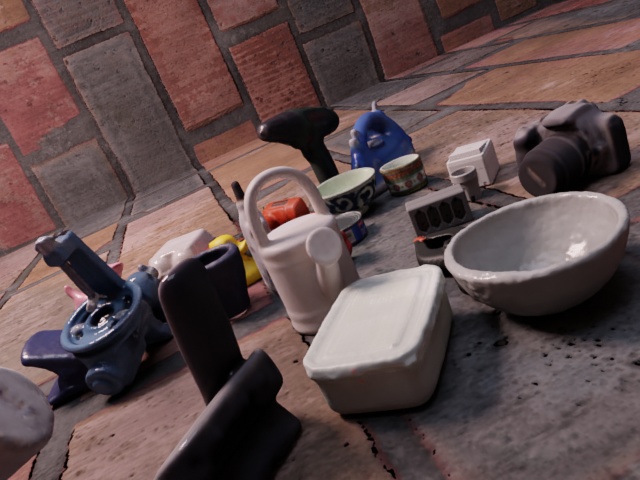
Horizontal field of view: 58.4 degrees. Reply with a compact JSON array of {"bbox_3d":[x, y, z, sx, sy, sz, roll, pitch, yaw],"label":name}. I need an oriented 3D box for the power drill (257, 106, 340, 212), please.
[{"bbox_3d":[-0.017,-0.168,1.140,0.075,0.209,0.230,-10,22,35],"label":"power drill"}]

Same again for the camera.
[{"bbox_3d":[0.314,-0.120,0.771,0.137,0.101,0.142,-33,20,-27],"label":"camera"}]

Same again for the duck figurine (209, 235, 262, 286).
[{"bbox_3d":[-0.150,0.035,0.930,0.104,0.086,0.077,-20,18,10],"label":"duck figurine"}]

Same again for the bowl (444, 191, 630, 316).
[{"bbox_3d":[0.207,0.022,0.540,0.167,0.075,0.167,-21,18,8],"label":"bowl"}]

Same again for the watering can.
[{"bbox_3d":[-0.017,0.005,0.672,0.172,0.194,0.101,-2,28,49],"label":"watering can"}]

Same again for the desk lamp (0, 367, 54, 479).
[{"bbox_3d":[-0.204,0.190,0.348,0.203,0.214,0.118,-23,18,0],"label":"desk lamp"}]

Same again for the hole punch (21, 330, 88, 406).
[{"bbox_3d":[-0.351,0.161,0.812,0.101,0.091,0.108,-26,18,-7],"label":"hole punch"}]

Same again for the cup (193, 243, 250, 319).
[{"bbox_3d":[-0.146,0.063,0.831,0.092,0.095,0.117,-28,19,-14],"label":"cup"}]

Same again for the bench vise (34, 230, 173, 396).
[{"bbox_3d":[-0.298,0.074,0.783,0.121,0.220,0.207,-24,18,0],"label":"bench vise"}]

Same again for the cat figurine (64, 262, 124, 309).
[{"bbox_3d":[-0.406,0.090,1.038,0.127,0.118,0.067,-17,19,19],"label":"cat figurine"}]

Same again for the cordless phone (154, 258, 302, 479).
[{"bbox_3d":[-0.104,0.120,0.470,0.094,0.185,0.148,-14,21,28],"label":"cordless phone"}]

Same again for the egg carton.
[{"bbox_3d":[-0.256,0.036,1.085,0.107,0.069,0.150,-20,18,12],"label":"egg carton"}]

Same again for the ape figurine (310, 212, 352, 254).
[{"bbox_3d":[0.007,0.003,0.815,0.078,0.092,0.075,-36,22,-33],"label":"ape figurine"}]

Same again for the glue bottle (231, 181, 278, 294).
[{"bbox_3d":[-0.087,-0.006,0.824,0.037,0.173,0.078,-29,19,-16],"label":"glue bottle"}]

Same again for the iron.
[{"bbox_3d":[0.103,-0.186,1.152,0.118,0.142,0.259,-14,20,27],"label":"iron"}]
